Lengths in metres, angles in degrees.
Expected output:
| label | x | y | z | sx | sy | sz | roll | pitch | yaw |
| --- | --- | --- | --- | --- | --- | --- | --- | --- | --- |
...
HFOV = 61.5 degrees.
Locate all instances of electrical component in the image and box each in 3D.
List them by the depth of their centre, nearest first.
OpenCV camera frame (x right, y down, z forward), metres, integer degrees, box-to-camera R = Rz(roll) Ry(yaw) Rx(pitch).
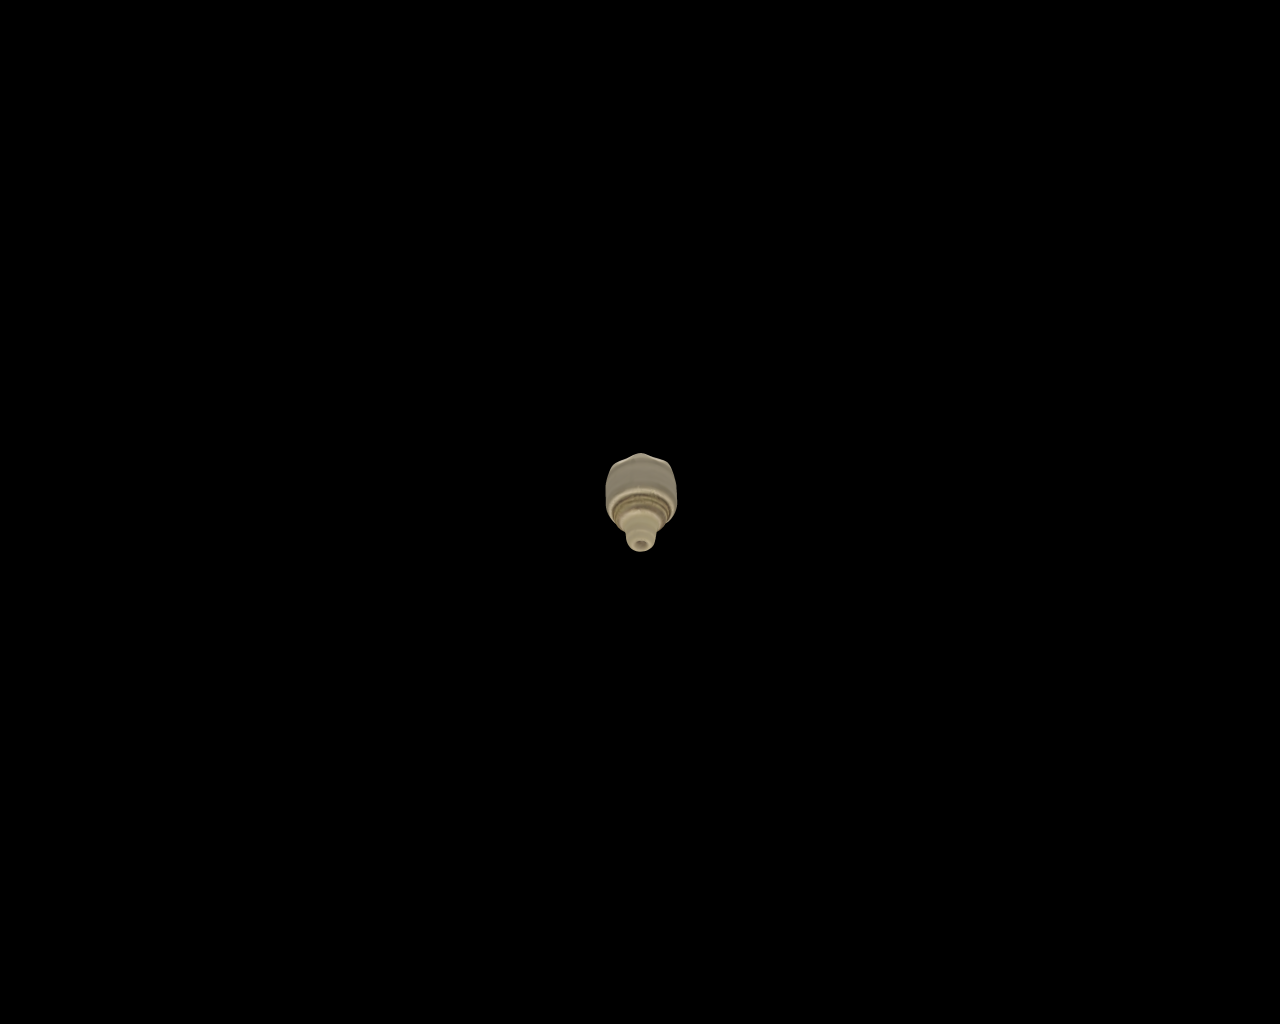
| label | x | y | z | sx | sy | sz | roll | pitch | yaw |
| --- | --- | --- | --- | --- | --- | --- | --- | --- | --- |
| electrical component | 0.001 | -0.003 | 0.650 | 0.043 | 0.062 | 0.043 | 0 | -42 | 0 |
